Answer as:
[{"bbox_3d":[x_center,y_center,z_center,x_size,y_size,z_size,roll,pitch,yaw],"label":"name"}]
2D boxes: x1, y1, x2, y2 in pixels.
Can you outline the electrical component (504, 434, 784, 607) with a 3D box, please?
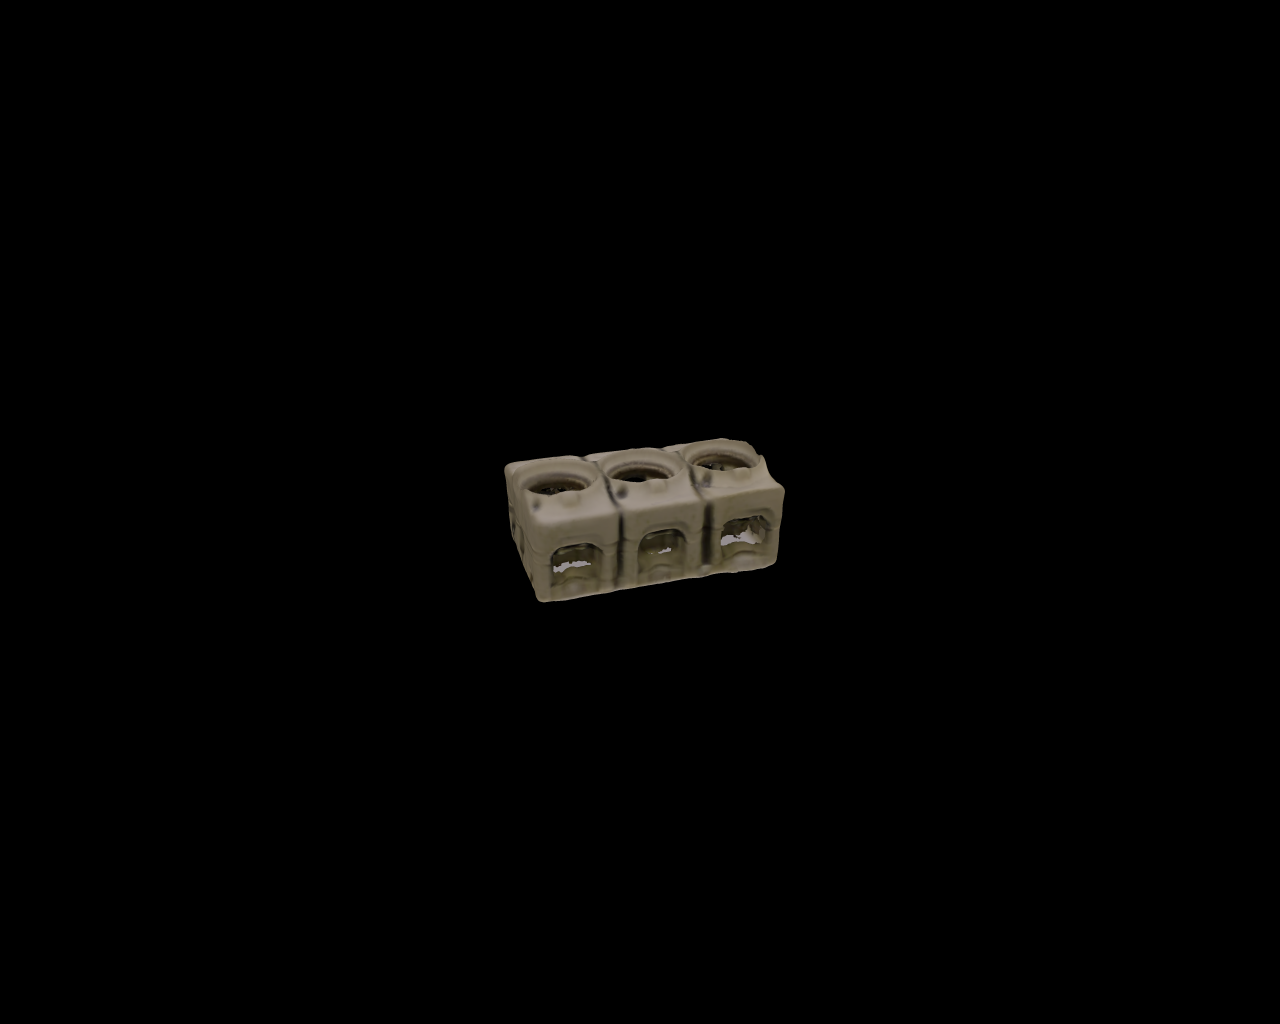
[{"bbox_3d":[0.001,-0.003,0.650,0.150,0.061,0.089,-8,28,-16],"label":"electrical component"}]
